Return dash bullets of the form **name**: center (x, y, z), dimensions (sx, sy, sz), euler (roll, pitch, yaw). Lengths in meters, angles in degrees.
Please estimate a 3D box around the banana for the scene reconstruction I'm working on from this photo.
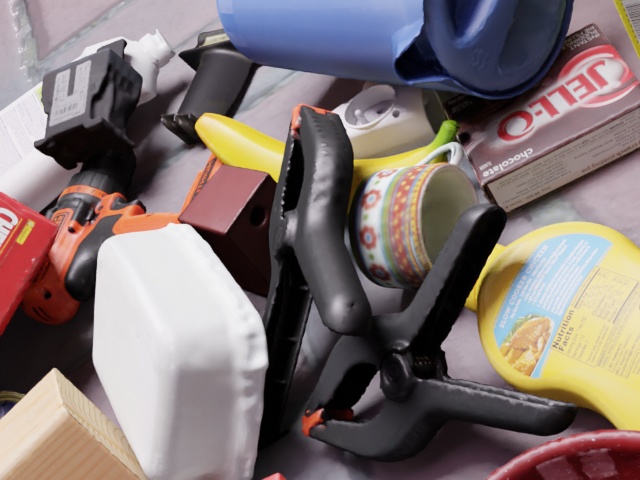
- **banana**: center (0.006, -0.051, 0.721), dimensions (0.198, 0.069, 0.037), euler (4, 19, 27)

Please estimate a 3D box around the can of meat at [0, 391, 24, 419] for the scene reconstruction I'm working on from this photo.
- **can of meat**: center (-0.230, 0.163, 0.715), dimensions (0.102, 0.057, 0.084), euler (-27, 42, 15)

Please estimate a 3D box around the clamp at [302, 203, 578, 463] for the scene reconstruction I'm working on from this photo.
- **clamp**: center (0.052, 0.058, 0.563), dimensions (0.172, 0.039, 0.120), euler (-25, 60, 40)

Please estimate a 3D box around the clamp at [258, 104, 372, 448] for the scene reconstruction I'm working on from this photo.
- **clamp**: center (-0.004, 0.001, 0.620), dimensions (0.165, 0.036, 0.210), euler (132, 148, -58)

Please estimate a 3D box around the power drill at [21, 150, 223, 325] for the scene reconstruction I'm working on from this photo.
- **power drill**: center (-0.132, -0.024, 0.822), dimensions (0.188, 0.057, 0.184), euler (-13, 45, 31)

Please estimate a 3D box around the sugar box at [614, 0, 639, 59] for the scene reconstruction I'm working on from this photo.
- **sugar box**: center (0.225, -0.179, 0.660), dimensions (0.048, 0.093, 0.176), euler (-7, 48, 32)

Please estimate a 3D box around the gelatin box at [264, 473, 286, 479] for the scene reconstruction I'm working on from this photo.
- **gelatin box**: center (-0.048, 0.179, 0.577), dimensions (0.089, 0.030, 0.073), euler (-28, 42, 15)

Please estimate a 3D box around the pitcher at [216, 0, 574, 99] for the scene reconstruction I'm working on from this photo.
- **pitcher**: center (0.044, -0.173, 0.718), dimensions (0.243, 0.148, 0.145), euler (14, 102, 50)

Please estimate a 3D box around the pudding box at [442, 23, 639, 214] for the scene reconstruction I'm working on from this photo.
- **pudding box**: center (0.143, -0.076, 0.667), dimensions (0.113, 0.039, 0.090), euler (-29, 40, 12)

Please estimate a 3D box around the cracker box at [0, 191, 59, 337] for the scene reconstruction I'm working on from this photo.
- **cracker box**: center (-0.270, 0.046, 0.773), dimensions (0.164, 0.072, 0.214), euler (-61, 18, -11)

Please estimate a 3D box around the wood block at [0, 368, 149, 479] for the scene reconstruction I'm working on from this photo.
- **wood block**: center (-0.196, 0.187, 0.619), dimensions (0.206, 0.090, 0.090), euler (-44, 18, -7)

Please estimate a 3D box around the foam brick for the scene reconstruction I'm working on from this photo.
- **foam brick**: center (-0.045, -0.005, 0.715), dimensions (0.051, 0.078, 0.053), euler (14, 62, 47)

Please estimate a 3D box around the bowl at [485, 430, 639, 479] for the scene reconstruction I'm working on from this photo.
- **bowl**: center (0.121, 0.162, 0.440), dimensions (0.162, 0.055, 0.162), euler (-21, 42, 21)

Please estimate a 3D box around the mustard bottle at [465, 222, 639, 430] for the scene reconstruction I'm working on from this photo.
- **mustard bottle**: center (0.137, 0.042, 0.540), dimensions (0.192, 0.058, 0.096), euler (24, 84, 48)

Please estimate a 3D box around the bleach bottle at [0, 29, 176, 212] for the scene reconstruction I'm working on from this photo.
- **bleach bottle**: center (-0.230, -0.093, 0.938), dimensions (0.251, 0.068, 0.103), euler (-37, 60, 3)
